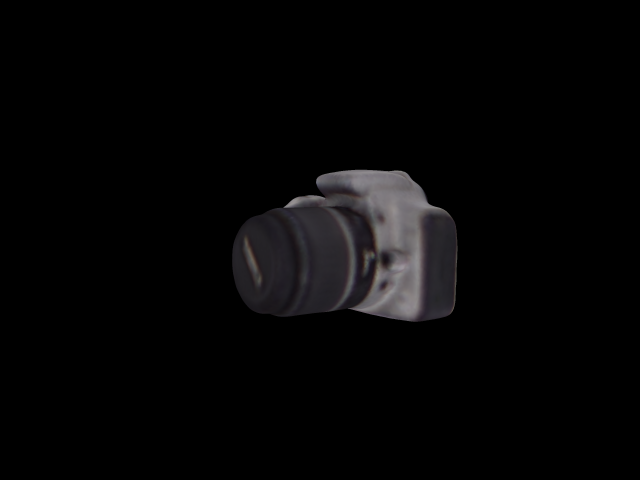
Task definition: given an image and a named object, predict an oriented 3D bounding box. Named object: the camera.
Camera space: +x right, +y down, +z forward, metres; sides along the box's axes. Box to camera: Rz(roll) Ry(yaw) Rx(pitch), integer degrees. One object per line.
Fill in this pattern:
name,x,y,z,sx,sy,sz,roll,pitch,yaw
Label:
camera,0.004,0.001,0.400,0.137,0.101,0.142,-3,5,-37
